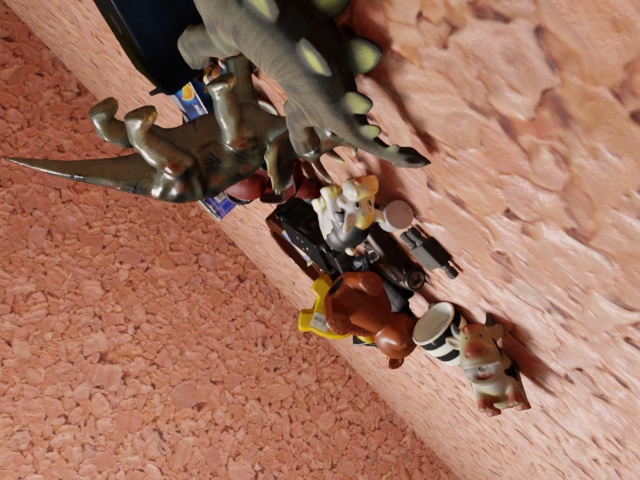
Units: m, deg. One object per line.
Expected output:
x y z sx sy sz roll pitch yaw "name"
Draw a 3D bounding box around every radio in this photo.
-0.188 -0.288 0.630 0.073 0.131 0.229 43 168 16 "radio"

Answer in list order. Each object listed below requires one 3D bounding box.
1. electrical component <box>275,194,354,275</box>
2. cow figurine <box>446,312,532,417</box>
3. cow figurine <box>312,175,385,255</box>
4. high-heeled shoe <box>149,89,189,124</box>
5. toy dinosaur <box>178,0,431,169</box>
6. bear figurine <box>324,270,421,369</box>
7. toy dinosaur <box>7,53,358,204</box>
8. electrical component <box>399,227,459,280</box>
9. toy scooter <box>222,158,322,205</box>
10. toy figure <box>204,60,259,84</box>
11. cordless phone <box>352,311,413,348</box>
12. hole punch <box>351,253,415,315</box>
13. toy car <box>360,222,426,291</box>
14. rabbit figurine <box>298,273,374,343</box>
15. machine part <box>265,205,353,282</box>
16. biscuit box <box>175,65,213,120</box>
-0.002 -0.003 0.902 0.134 0.058 0.114 37 168 30 "electrical component"
0.254 0.189 0.801 0.194 0.085 0.127 40 -147 -55 "cow figurine"
0.040 -0.030 0.728 0.167 0.068 0.098 144 115 -77 "cow figurine"
-0.236 -0.264 1.105 0.145 0.086 0.248 -6 155 36 "high-heeled shoe"
-0.063 -0.225 0.505 0.471 0.105 0.198 39 161 -9 "toy dinosaur"
0.101 0.141 0.904 0.196 0.120 0.132 42 178 -11 "bear figurine"
-0.153 -0.111 0.689 0.131 0.405 0.191 -105 -4 -54 "toy dinosaur"
0.154 0.021 0.758 0.094 0.021 0.063 45 168 1 "electrical component"
-0.080 -0.111 0.904 0.184 0.075 0.135 8 150 -8 "toy scooter"
-0.132 -0.235 0.796 0.155 0.064 0.057 26 139 67 "toy figure"
0.170 0.201 1.194 0.147 0.089 0.184 -19 149 41 "cordless phone"
0.107 0.080 1.001 0.116 0.092 0.142 -30 105 39 "hole punch"
0.095 0.014 0.871 0.202 0.053 0.089 52 164 -21 "toy car"
0.047 0.144 1.110 0.162 0.122 0.173 14 173 5 "rabbit figurine"
-0.019 0.015 1.178 0.201 0.087 0.201 39 168 29 "machine part"
-0.199 -0.247 0.892 0.063 0.059 0.202 7 138 40 "biscuit box"
